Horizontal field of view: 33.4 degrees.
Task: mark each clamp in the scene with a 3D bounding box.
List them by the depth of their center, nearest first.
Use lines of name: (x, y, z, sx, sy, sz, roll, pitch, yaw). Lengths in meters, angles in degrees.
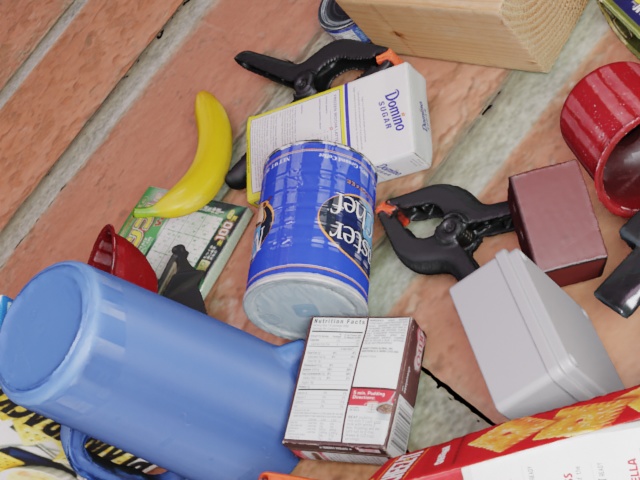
clamp: (0.120, -0.009, 0.846, 0.120, 0.039, 0.172, -49, 47, -9)
clamp: (-0.013, -0.154, 1.070, 0.210, 0.036, 0.164, -22, 57, 28)

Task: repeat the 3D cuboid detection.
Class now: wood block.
wood block: (0.124, -0.220, 0.961, 0.206, 0.090, 0.090, 19, 74, 47)

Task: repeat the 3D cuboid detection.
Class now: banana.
banana: (-0.125, -0.085, 1.102, 0.037, 0.069, 0.197, -59, 7, 47)

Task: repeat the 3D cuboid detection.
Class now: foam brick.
foam brick: (0.168, -0.010, 0.763, 0.051, 0.053, 0.078, -14, 70, 5)

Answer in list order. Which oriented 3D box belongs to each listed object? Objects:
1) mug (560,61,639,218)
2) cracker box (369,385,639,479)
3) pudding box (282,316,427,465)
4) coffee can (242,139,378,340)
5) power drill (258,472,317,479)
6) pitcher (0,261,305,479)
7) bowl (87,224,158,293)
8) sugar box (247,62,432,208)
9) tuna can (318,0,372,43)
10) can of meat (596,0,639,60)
mug: (0.235, -0.078, 0.765, 0.117, 0.093, 0.081, -14, 39, -5)
cracker box: (0.149, 0.177, 0.585, 0.214, 0.072, 0.164, -22, 90, 25)
pudding box: (0.027, 0.114, 0.825, 0.090, 0.039, 0.113, -2, 56, 28)
coffee can: (-0.006, 0.001, 0.901, 0.103, 0.102, 0.140, -18, 50, 32)
power drill: (-0.026, 0.256, 0.718, 0.184, 0.057, 0.187, 7, 61, 11)
pitcher: (-0.129, 0.115, 0.819, 0.145, 0.242, 0.149, -5, 64, 38)
bowl: (-0.196, 0.068, 1.029, 0.162, 0.055, 0.162, -167, 90, -69)
sugar box: (0.015, -0.090, 0.978, 0.176, 0.048, 0.093, -13, 66, 27)
tuna can: (0.040, -0.240, 1.094, 0.086, 0.033, 0.086, -23, 47, 28)
can of meat: (0.276, -0.174, 0.816, 0.084, 0.057, 0.102, -37, 43, 11)
